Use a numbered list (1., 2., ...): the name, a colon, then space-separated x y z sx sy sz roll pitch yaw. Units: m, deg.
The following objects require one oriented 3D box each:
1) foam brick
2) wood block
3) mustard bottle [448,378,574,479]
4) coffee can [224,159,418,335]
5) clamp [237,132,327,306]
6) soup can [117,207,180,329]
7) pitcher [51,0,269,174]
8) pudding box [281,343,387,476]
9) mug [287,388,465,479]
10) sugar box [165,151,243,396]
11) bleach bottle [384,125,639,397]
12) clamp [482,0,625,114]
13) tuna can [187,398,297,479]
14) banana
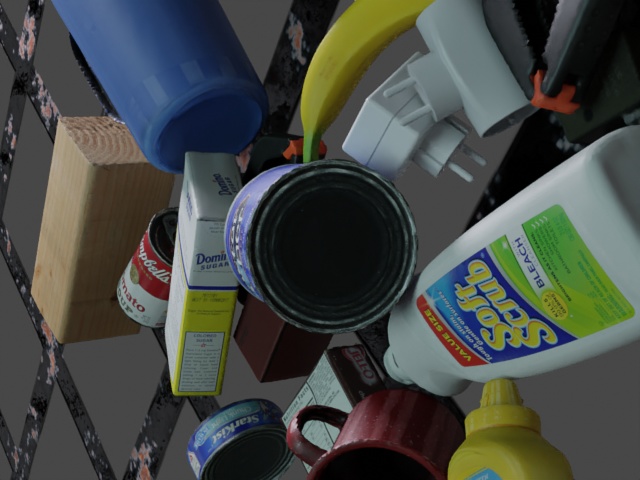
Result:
1. foam brick: -0.024 0.061 0.809 0.053 0.051 0.078 55 136 38
2. wood block: -0.214 -0.010 1.042 0.090 0.090 0.206 48 132 41
3. mustard bottle: 0.097 0.160 0.542 0.096 0.058 0.191 116 160 -55
4. coffee can: -0.004 0.001 0.683 0.140 0.102 0.103 -165 71 -80
5. clamp: -0.046 -0.038 0.839 0.120 0.039 0.172 61 141 24
6. soup can: -0.136 0.026 0.954 0.102 0.068 0.068 -52 53 46
7. pitcher: -0.143 -0.168 0.889 0.243 0.145 0.149 60 -179 27
8. pudding box: 0.023 0.145 0.764 0.113 0.039 0.090 62 140 32
9. mug: 0.034 0.137 0.649 0.117 0.081 0.093 26 114 5
10. sugar box: -0.090 0.028 0.838 0.093 0.048 0.176 -107 26 -50
11. bleach bottle: 0.111 0.038 0.596 0.102 0.068 0.251 59 146 9
12. clamp: 0.116 -0.170 0.564 0.165 0.036 0.210 0 85 58
13. tuna can: -0.062 0.166 0.848 0.034 0.085 0.086 54 136 40
14. banana: 0.037 -0.129 0.704 0.198 0.037 0.070 -47 59 47
